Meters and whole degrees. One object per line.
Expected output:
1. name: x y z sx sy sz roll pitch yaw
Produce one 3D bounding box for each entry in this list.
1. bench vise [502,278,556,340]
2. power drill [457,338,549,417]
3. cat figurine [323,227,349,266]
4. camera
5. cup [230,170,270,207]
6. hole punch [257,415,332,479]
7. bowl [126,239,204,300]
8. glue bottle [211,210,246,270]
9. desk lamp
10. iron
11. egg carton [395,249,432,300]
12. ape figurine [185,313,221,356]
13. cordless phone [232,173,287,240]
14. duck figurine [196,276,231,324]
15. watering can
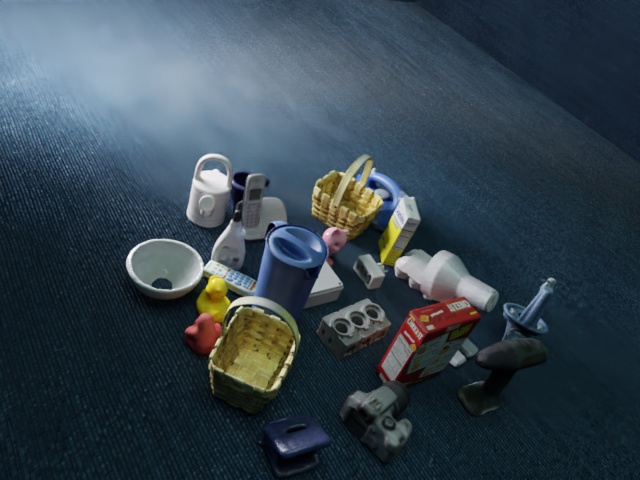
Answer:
1. bench vise: 0.517 0.207 1.403 0.121 0.220 0.207 19 39 -3
2. power drill: 0.389 0.293 1.254 0.230 0.208 0.075 -9 47 -32
3. cat figurine: 0.014 0.005 1.494 0.128 0.118 0.067 4 41 -20
4. camera: 0.137 0.348 1.161 0.137 0.101 0.143 -24 57 -42
5. cup: -0.198 -0.131 1.575 0.118 0.095 0.091 -10 48 -33
6. hole punch: -0.048 0.370 1.060 0.109 0.091 0.101 -6 46 -29
7. bowl: -0.347 0.078 1.279 0.167 0.075 0.167 13 39 -10
8. glue bottle: -0.208 -0.003 1.358 0.078 0.173 0.037 12 39 -11
9. desk lamp: 0.325 0.158 1.379 0.118 0.213 0.202 -22 55 -41
10. iron: 0.181 -0.139 1.720 0.119 0.141 0.257 -19 53 -39
11. egg carton: 0.279 0.092 1.552 0.150 0.069 0.107 37 41 19
12. ape figurine: -0.239 0.188 1.186 0.078 0.092 0.076 10 40 -14
13. cordless phone: -0.145 -0.093 1.482 0.148 0.185 0.094 -12 49 -34
14. duck figurine: -0.230 0.127 1.266 0.078 0.086 0.104 2 42 -22
15. watering can: -0.274 -0.129 1.459 0.101 0.194 0.172 -2 44 -26
